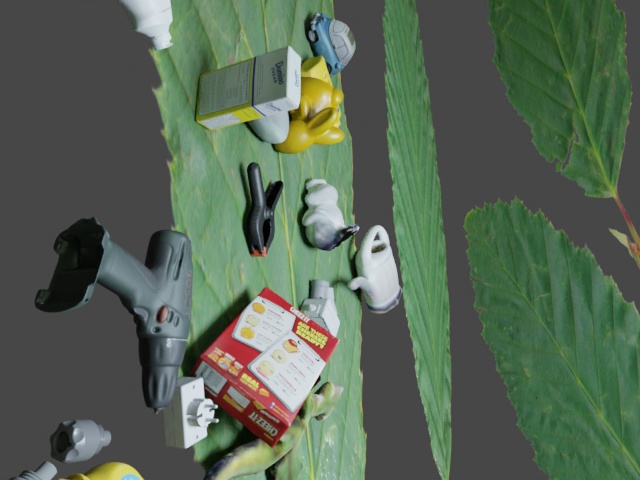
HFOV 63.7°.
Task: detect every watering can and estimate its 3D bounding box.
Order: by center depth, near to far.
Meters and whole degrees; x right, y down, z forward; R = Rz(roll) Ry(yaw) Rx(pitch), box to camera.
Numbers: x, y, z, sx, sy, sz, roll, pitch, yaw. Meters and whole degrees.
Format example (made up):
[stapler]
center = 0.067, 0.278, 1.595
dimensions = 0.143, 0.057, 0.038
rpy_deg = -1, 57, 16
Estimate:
[watering can]
center = 0.144, 0.103, 1.394
dimensions = 0.355, 0.104, 0.220
rpy_deg = -57, 135, -56

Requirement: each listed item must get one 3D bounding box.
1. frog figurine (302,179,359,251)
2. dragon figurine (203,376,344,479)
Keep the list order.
[frog figurine]
center = 0.004, -0.059, 1.172
dimensions = 0.160, 0.120, 0.139
rpy_deg = 50, 33, 11
[dragon figurine]
center = -0.069, 0.365, 0.900
dimensions = 0.417, 0.122, 0.238
rpy_deg = -40, 129, -51
